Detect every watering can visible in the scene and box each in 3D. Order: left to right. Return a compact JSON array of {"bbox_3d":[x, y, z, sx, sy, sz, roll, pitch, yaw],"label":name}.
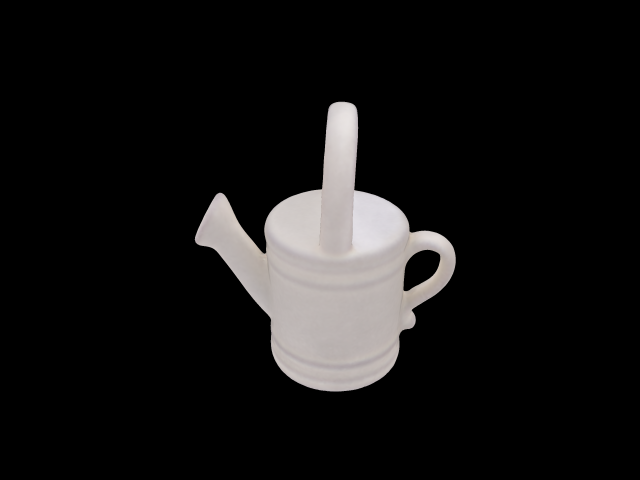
[{"bbox_3d":[0.004,0.003,0.398,0.173,0.194,0.100,-9,33,-14],"label":"watering can"}]
